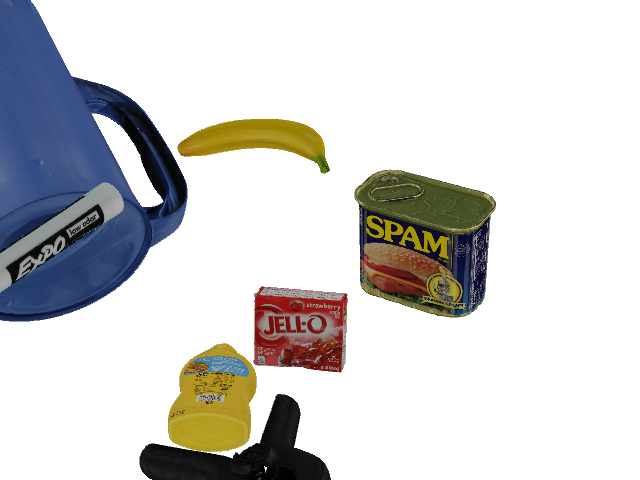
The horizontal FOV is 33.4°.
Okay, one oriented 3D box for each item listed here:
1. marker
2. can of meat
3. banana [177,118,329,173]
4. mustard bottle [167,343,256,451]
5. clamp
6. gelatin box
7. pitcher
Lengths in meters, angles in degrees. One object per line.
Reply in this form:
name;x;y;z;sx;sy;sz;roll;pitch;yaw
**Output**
marker;-0.150;0.006;0.546;0.020;0.020;0.120;0;30;44
can of meat;0.077;0.004;0.803;0.102;0.084;0.057;17;38;27
banana;-0.077;-0.124;1.319;0.198;0.037;0.069;6;40;16
mustard bottle;-0.129;0.183;1.322;0.096;0.058;0.191;0;26;1
clamp;-0.053;0.156;0.701;0.120;0.039;0.172;-21;18;-10
gelatin box;-0.020;0.086;1.032;0.089;0.073;0.030;4;15;10
pitcher;-0.212;-0.074;0.767;0.145;0.243;0.149;-37;-32;14
